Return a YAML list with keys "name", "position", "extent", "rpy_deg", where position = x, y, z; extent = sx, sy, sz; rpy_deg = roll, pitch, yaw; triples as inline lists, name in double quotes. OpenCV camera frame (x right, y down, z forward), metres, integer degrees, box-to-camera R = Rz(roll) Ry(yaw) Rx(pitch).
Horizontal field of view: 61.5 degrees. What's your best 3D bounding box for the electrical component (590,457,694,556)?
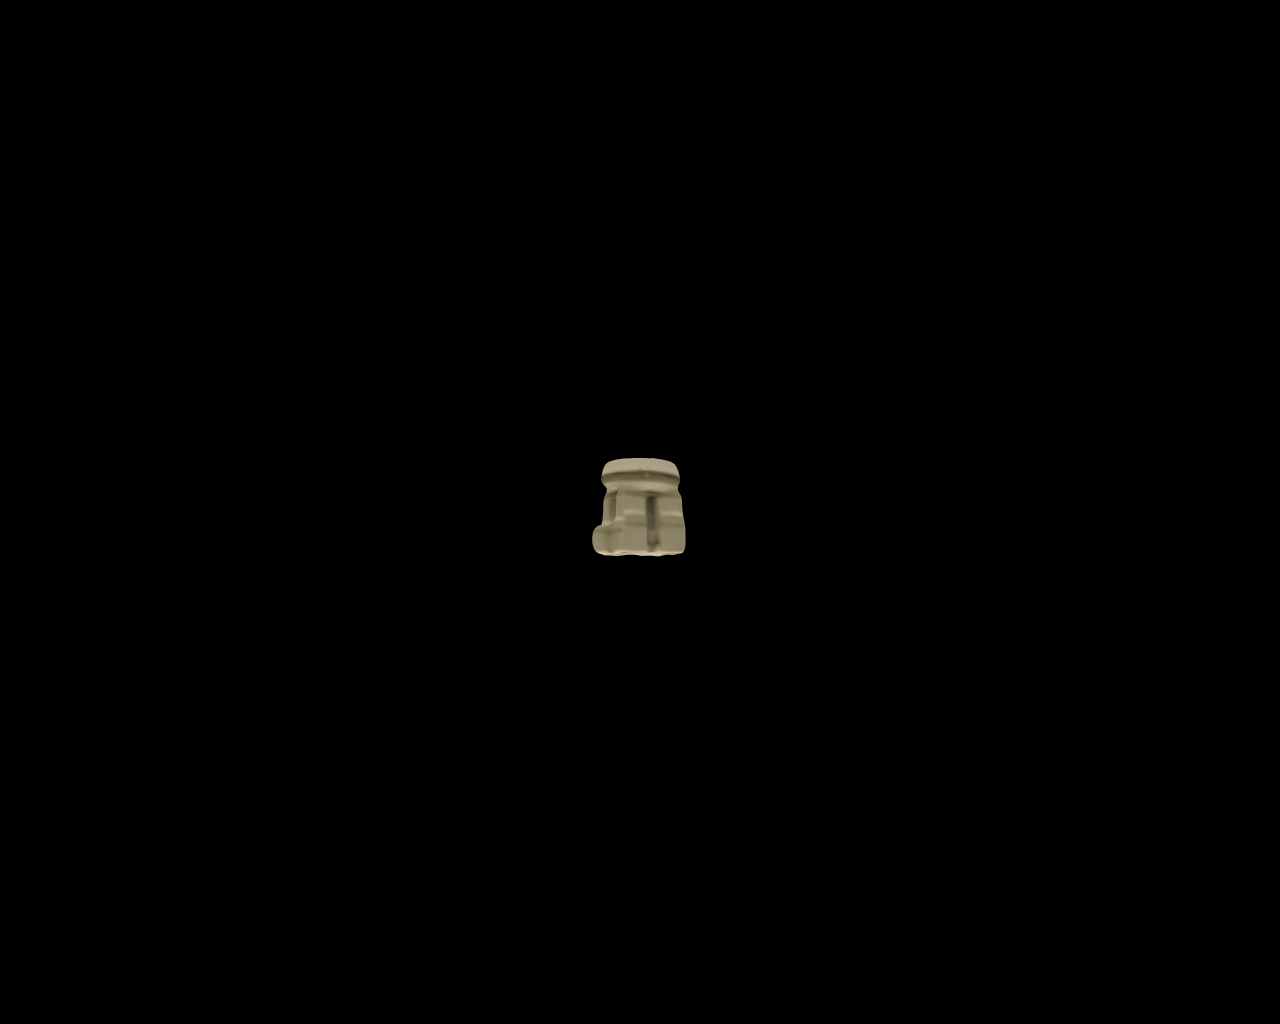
- name: "electrical component"
  position: [0.001, -0.003, 0.650]
  extent: [0.066, 0.055, 0.048]
  rpy_deg: [3, -7, -26]
